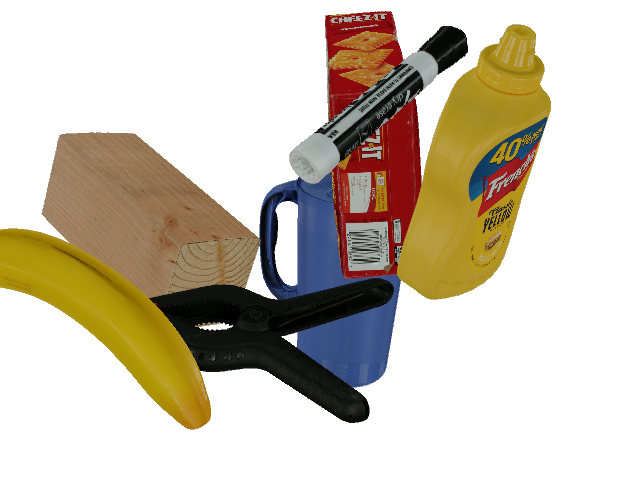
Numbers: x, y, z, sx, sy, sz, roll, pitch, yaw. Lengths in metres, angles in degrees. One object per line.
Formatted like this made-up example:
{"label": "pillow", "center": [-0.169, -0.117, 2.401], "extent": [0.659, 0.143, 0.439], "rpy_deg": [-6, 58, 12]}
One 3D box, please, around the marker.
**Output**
{"label": "marker", "center": [0.031, -0.068, 0.513], "extent": [0.121, 0.020, 0.020], "rpy_deg": [-42, 23, -28]}

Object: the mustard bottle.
{"label": "mustard bottle", "center": [0.107, -0.054, 0.705], "extent": [0.096, 0.192, 0.058], "rpy_deg": [-27, 52, -37]}

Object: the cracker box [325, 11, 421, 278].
{"label": "cracker box", "center": [0.044, -0.090, 0.926], "extent": [0.072, 0.164, 0.213], "rpy_deg": [-4, 28, 2]}

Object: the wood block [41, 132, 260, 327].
{"label": "wood block", "center": [-0.160, -0.014, 0.978], "extent": [0.090, 0.091, 0.206], "rpy_deg": [-6, 34, -45]}

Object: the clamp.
{"label": "clamp", "center": [-0.044, 0.068, 0.852], "extent": [0.210, 0.036, 0.164], "rpy_deg": [10, 33, 14]}

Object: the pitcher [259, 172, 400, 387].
{"label": "pitcher", "center": [0.022, 0.041, 1.228], "extent": [0.144, 0.243, 0.149], "rpy_deg": [-17, 31, -41]}

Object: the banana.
{"label": "banana", "center": [-0.143, 0.041, 0.635], "extent": [0.198, 0.070, 0.037], "rpy_deg": [25, 27, 13]}
